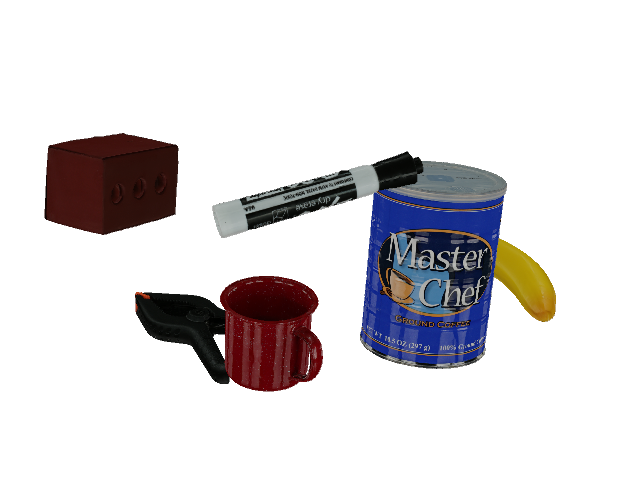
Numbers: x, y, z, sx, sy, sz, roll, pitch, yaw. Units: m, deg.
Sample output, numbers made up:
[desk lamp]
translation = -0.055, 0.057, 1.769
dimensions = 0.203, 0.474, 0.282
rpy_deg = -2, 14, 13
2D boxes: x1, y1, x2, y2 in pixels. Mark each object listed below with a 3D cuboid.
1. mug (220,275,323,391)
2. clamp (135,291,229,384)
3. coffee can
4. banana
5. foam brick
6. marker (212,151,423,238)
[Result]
[mug]
translation = -0.042, 0.095, 1.017
dimensions = 0.117, 0.081, 0.093
rpy_deg = 24, 32, 37
[clamp]
translation = -0.142, 0.105, 1.256
dimensions = 0.210, 0.036, 0.164
rpy_deg = 13, 24, 23
[coffee can]
translation = 0.088, 0.017, 0.844
dimensions = 0.103, 0.140, 0.103
rpy_deg = 4, 17, -1
[banana]
translation = 0.169, 0.027, 1.046
dimensions = 0.069, 0.037, 0.198
rpy_deg = -37, 37, -22
[foam brick]
translation = -0.142, -0.040, 0.728
dimensions = 0.051, 0.053, 0.078
rpy_deg = 15, 20, 29
[marker]
translation = 0.000, -0.026, 0.595
dimensions = 0.121, 0.020, 0.020
rpy_deg = -16, 3, -10
